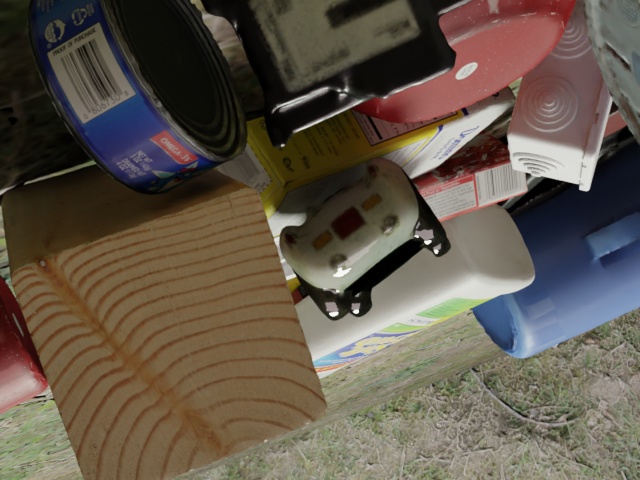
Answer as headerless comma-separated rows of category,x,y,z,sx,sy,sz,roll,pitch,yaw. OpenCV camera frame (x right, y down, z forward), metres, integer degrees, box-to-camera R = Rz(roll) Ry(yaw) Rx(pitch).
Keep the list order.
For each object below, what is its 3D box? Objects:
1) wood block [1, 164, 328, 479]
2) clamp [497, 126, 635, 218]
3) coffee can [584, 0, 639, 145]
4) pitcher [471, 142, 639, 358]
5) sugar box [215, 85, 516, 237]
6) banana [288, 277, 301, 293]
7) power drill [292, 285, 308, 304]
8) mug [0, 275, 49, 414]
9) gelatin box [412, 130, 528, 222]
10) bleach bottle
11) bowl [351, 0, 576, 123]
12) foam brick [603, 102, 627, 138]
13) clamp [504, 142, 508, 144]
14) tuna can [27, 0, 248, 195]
wood block,-0.079,0.020,0.459,0.090,0.091,0.206,-20,-165,-13
clamp,0.205,-0.077,0.784,0.210,0.036,0.164,-37,159,13
coffee can,0.198,-0.098,0.448,0.140,0.103,0.103,-25,166,1
pitcher,0.236,-0.006,0.843,0.242,0.145,0.149,-26,130,-9
sugar box,0.017,-0.050,0.587,0.175,0.048,0.093,-26,171,-37
banana,-0.016,0.010,0.782,0.198,0.037,0.069,-43,178,36
power drill,0.041,0.019,0.910,0.187,0.057,0.185,-12,159,-48
mug,-0.214,0.065,0.630,0.081,0.093,0.117,-26,-162,-9
gelatin box,0.079,-0.044,0.702,0.089,0.030,0.073,-18,-150,-15
bleach bottle,0.027,0.057,0.786,0.251,0.068,0.102,-33,160,32
bowl,0.057,-0.099,0.484,0.162,0.055,0.162,-21,166,-6
foam brick,0.196,-0.106,0.683,0.078,0.053,0.051,-30,164,26
clamp,0.171,-0.060,0.856,0.171,0.039,0.120,-9,148,-49
tuna can,-0.063,-0.060,0.375,0.034,0.086,0.086,-26,166,17
